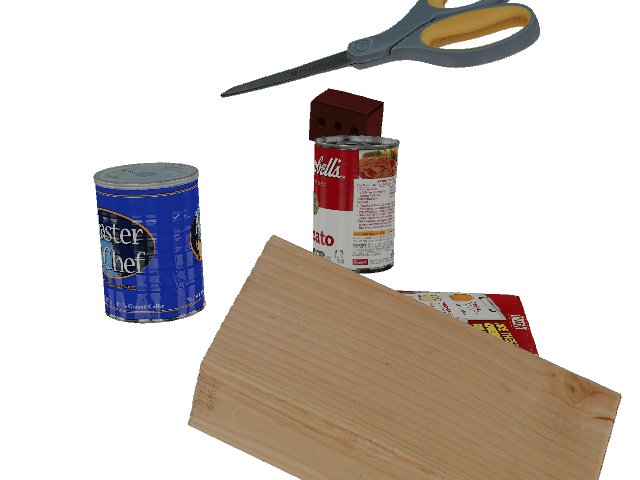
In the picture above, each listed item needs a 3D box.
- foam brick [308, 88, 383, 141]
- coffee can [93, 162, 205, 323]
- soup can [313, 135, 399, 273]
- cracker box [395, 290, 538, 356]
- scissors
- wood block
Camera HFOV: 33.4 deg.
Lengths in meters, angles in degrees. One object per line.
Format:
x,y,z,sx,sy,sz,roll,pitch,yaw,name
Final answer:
0.031,-0.145,1.289,0.078,0.053,0.051,16,32,22,foam brick
-0.169,0.000,1.066,0.103,0.140,0.103,-1,15,0,coffee can
0.028,-0.030,0.857,0.068,0.102,0.068,1,12,0,soup can
0.093,0.107,1.036,0.214,0.072,0.164,2,17,4,cracker box
0.039,-0.132,0.677,0.202,0.096,0.016,-3,-43,22,scissors
0.042,0.093,0.584,0.206,0.090,0.090,24,-33,4,wood block
